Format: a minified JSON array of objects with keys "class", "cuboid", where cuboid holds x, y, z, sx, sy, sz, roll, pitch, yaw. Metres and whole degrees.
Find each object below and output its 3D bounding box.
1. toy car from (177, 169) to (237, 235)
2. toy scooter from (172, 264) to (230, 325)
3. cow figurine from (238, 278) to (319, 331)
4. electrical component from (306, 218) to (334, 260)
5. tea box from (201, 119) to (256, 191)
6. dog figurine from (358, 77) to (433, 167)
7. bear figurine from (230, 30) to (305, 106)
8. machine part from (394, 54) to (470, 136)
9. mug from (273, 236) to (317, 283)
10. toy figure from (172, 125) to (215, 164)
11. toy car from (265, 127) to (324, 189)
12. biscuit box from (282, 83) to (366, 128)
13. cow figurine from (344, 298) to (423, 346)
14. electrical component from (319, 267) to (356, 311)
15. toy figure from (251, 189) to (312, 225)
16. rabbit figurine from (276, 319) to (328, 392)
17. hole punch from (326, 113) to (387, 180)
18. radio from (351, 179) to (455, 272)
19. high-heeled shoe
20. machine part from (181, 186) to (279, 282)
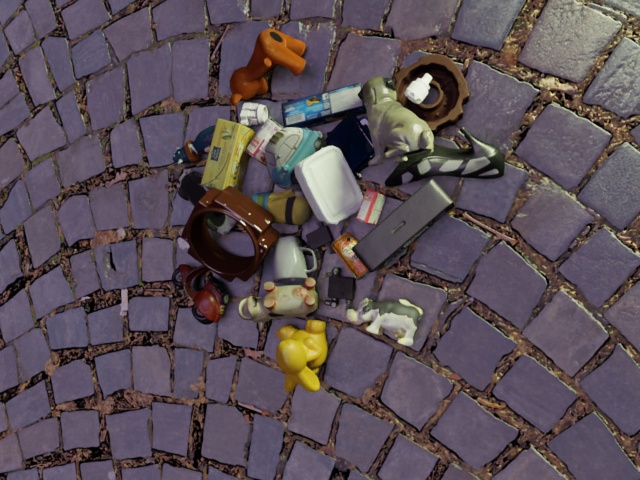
[{"class":"toy car","cuboid":[-0.290,-0.098,1.376,0.202,0.056,0.073,46,109,15]},{"class":"toy scooter","cuboid":[-0.288,0.115,1.364,0.135,0.075,0.184,-42,73,12]},{"class":"cow figurine","cuboid":[-0.100,0.155,1.283,0.195,0.127,0.085,-7,55,2]},{"class":"electrical component","cuboid":[-0.003,-0.004,1.296,0.063,0.021,0.094,-24,82,17]},{"class":"tea box","cuboid":[-0.226,-0.204,1.333,0.068,0.098,0.169,16,93,17]},{"class":"dog figurine","cuboid":[0.159,-0.263,1.120,0.172,0.121,0.190,-10,90,49]},{"class":"bear figurine","cuboid":[-0.135,-0.405,1.309,0.132,0.120,0.195,21,130,-22]},{"class":"machine part","cuboid":[0.244,-0.320,1.201,0.180,0.056,0.179,-1,88,18]},{"class":"mug","cuboid":[-0.064,0.044,1.287,0.110,0.080,0.107,-12,76,23]},{"class":"toy figure","cuboid":[-0.312,-0.237,1.383,0.154,0.064,0.057,-29,118,21]},{"class":"toy car","cuboid":[-0.072,-0.206,1.258,0.161,0.102,0.109,-55,38,1]},{"class":"biscuit box","cuboid":[0.011,-0.312,1.274,0.203,0.063,0.059,-10,87,18]},{"class":"cow figurine","cuboid":[0.143,0.170,1.222,0.167,0.068,0.098,19,90,14]},{"class":"electrical component","cuboid":[0.042,0.116,1.268,0.078,0.045,0.102,10,93,20]},{"class":"toy figure","cuboid":[-0.107,-0.075,1.303,0.180,0.082,0.089,-6,99,14]},{"class":"rabbit figurine","cuboid":[-0.056,0.267,1.233,0.122,0.173,0.162,-3,84,14]},{"class":"hole punch","cuboid":[0.078,-0.220,1.240,0.116,0.092,0.142,-36,83,19]},{"class":"radio","cuboid":[0.185,-0.028,1.177,0.229,0.131,0.073,-41,78,13]},{"class":"high-heeled shoe","cuboid":[0.278,-0.148,1.197,0.249,0.086,0.145,-31,112,33]},{"class":"machine part","cuboid":[-0.216,-0.010,1.281,0.201,0.087,0.201,35,128,-2]}]
